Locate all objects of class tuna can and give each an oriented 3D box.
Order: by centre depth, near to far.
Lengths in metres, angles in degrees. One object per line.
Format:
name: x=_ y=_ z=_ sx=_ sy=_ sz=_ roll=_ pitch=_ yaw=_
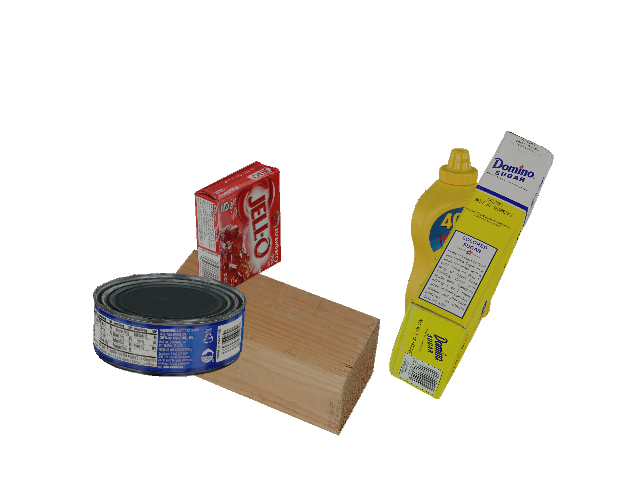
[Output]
tuna can: x=-0.086 y=0.047 z=0.605 sx=0.086 sy=0.034 sz=0.086 roll=4 pitch=15 yaw=-1

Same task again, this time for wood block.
wood block: x=-0.055 y=0.099 z=1.061 sx=0.206 sy=0.090 sz=0.090 roll=20 pitch=47 yaw=16

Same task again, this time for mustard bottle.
mustard bottle: x=0.143 y=-0.005 z=1.151 sx=0.096 sy=0.192 sz=0.058 roll=-6 pitch=20 yaw=-22

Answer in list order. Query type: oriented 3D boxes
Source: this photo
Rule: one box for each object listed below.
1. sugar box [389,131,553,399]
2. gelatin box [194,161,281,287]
sugar box: x=0.107 y=0.015 z=0.745 sx=0.048 sy=0.176 sz=0.093 roll=27 pitch=-35 yaw=12
gelatin box: x=-0.065 y=-0.011 z=0.866 sx=0.030 sy=0.089 sz=0.073 roll=23 pitch=36 yaw=33
